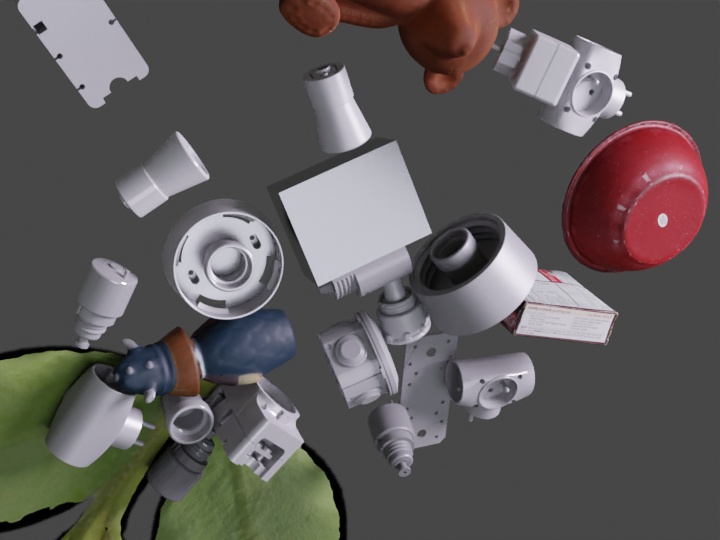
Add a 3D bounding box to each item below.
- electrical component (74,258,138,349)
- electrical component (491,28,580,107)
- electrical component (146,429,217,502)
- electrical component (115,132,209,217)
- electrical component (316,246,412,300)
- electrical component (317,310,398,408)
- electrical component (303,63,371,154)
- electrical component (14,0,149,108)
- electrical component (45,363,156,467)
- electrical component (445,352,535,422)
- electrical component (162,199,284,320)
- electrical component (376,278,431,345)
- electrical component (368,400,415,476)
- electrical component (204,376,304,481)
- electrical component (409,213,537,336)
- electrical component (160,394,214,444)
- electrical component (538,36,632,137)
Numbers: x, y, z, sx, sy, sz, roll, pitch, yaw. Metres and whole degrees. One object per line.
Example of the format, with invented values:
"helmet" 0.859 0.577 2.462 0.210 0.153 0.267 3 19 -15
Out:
"electrical component" -0.208 0.027 0.857 0.040 0.040 0.078 18 108 -32
"electrical component" 0.135 -0.176 0.895 0.077 0.065 0.047 23 107 -3
"electrical component" -0.156 0.171 0.961 0.078 0.040 0.040 -49 125 6
"electrical component" -0.155 -0.071 0.829 0.065 0.044 0.044 -34 126 1
"electrical component" 0.000 0.000 0.937 0.081 0.043 0.043 -25 124 -11
"electrical component" -0.001 0.080 0.960 0.051 0.080 0.080 -23 124 -5
"electrical component" -0.021 -0.131 0.858 0.044 0.044 0.065 -25 120 -11
"electrical component" -0.195 -0.168 0.746 0.050 0.055 0.089 -35 126 -4
"electrical component" -0.211 0.128 0.908 0.079 0.044 0.077 28 103 -34
"electrical component" 0.125 0.120 1.063 0.077 0.044 0.079 -5 128 -18
"electrical component" -0.111 -0.008 0.883 0.099 0.064 0.099 -5 106 -16
"electrical component" 0.035 0.033 0.973 0.048 0.048 0.062 -23 116 -12
"electrical component" 0.033 0.163 1.026 0.040 0.078 0.040 -8 131 -9
"electrical component" -0.091 0.129 0.937 0.055 0.089 0.050 -47 126 5
"electrical component" 0.093 -0.003 0.944 0.108 0.108 0.060 -40 120 0
"electrical component" -0.152 0.122 0.932 0.040 0.046 0.040 -11 121 -19
"electrical component" 0.206 -0.156 0.947 0.079 0.044 0.077 14 110 -30
